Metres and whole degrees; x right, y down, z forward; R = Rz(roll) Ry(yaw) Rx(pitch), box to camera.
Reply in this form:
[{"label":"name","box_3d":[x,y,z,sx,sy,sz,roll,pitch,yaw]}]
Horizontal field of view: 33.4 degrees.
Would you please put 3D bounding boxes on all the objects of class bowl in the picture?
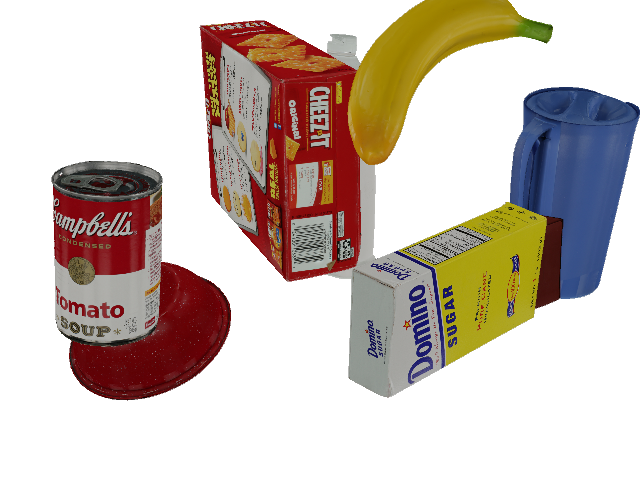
[{"label":"bowl","box_3d":[-0.168,0.071,1.003,0.162,0.055,0.162,-10,42,8]}]

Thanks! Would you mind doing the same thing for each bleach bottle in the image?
[{"label":"bleach bottle","box_3d":[0.020,-0.092,1.144,0.103,0.251,0.067,17,20,38]}]

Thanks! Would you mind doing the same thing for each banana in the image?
[{"label":"banana","box_3d":[0.068,-0.112,0.654,0.070,0.037,0.197,33,51,25]}]

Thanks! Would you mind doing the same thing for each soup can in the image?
[{"label":"soup can","box_3d":[-0.136,0.008,0.680,0.068,0.102,0.068,4,22,-2]}]

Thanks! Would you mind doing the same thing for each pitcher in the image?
[{"label":"pitcher","box_3d":[0.292,-0.053,1.288,0.149,0.243,0.145,3,26,1]}]

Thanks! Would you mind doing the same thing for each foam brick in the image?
[{"label":"foam brick","box_3d":[0.184,0.017,0.969,0.053,0.078,0.051,12,21,41]}]

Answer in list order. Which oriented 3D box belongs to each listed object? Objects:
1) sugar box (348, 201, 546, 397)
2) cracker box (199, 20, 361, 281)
[{"label":"sugar box","box_3d":[0.097,0.041,0.793,0.048,0.093,0.175,24,34,38]},{"label":"cracker box","box_3d":[-0.036,-0.084,0.895,0.072,0.164,0.214,-9,24,-19]}]
